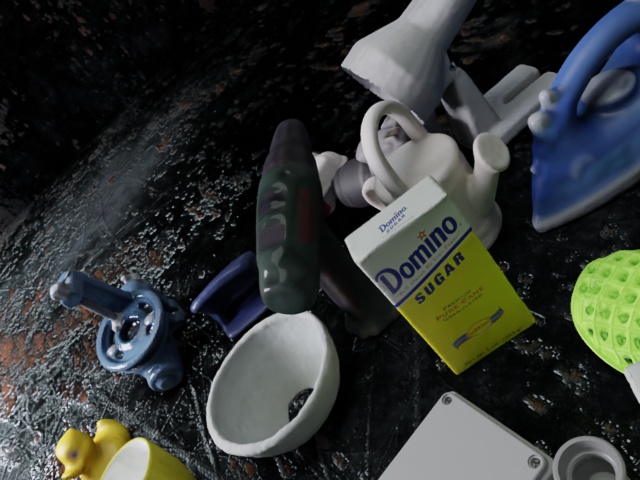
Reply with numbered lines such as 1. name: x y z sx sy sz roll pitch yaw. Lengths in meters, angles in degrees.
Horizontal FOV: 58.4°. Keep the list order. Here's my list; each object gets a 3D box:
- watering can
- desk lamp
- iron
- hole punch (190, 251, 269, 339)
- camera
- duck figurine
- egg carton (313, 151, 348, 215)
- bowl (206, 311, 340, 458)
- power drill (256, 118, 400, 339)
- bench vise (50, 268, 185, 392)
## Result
1. watering can: 0.114 -0.069 0.603 0.172 0.195 0.101 -25 37 27
2. desk lamp: 0.157 -0.206 0.693 0.203 0.214 0.117 -42 33 3
3. iron: 0.276 -0.140 0.556 0.258 0.142 0.118 -46 33 -2
4. hole punch: -0.127 0.067 0.809 0.108 0.091 0.101 -41 33 4
5. camera: 0.086 -0.105 0.762 0.136 0.101 0.143 -14 43 38
6. duck figurine: -0.309 0.283 0.768 0.077 0.086 0.104 -27 36 24
7. egg carton: -0.021 -0.069 0.867 0.107 0.070 0.150 9 59 51
8. bowl: -0.038 0.163 0.618 0.167 0.075 0.167 -28 36 23
9. power drill: 0.006 0.002 0.628 0.075 0.209 0.229 -24 38 28
10. bench vise: -0.297 0.106 0.830 0.121 0.220 0.206 -50 33 -9
